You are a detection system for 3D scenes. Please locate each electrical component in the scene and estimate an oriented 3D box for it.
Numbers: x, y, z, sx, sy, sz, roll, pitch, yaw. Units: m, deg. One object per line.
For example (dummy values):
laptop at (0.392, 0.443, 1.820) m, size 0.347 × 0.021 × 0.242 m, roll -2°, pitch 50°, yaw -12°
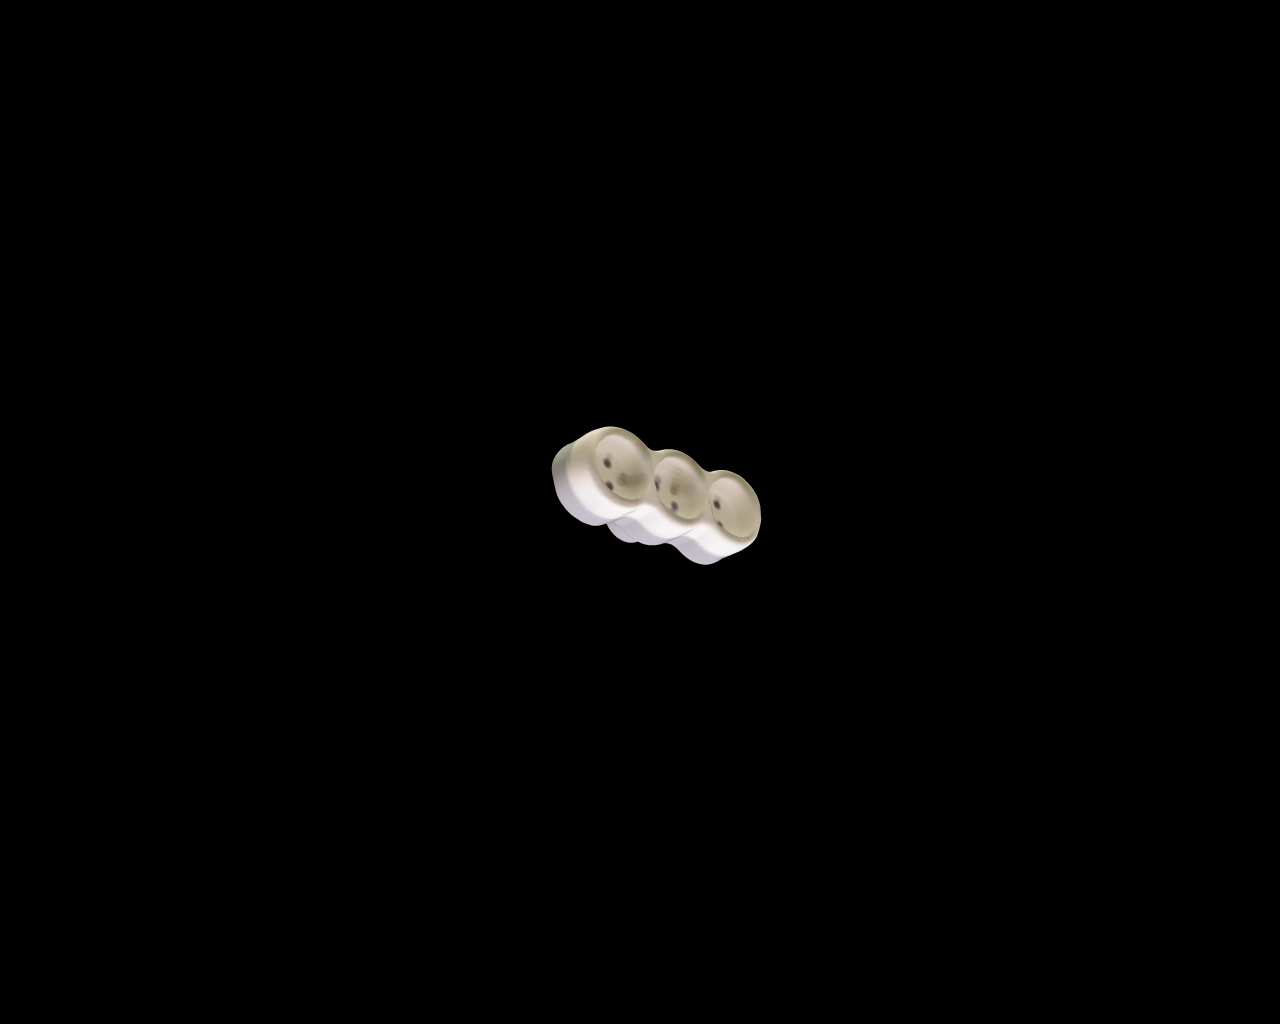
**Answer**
electrical component at (0.001, -0.003, 0.650) m, size 0.138 × 0.052 × 0.073 m, roll 20°, pitch -32°, yaw -36°
